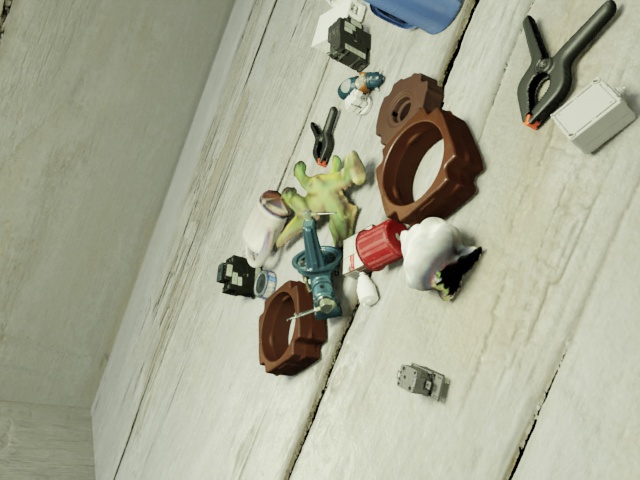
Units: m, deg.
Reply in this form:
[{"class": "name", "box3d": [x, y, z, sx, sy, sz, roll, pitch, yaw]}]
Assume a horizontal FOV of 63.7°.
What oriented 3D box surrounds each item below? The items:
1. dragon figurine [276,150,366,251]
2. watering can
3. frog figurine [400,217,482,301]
[{"class": "dragon figurine", "box3d": [0.004, -0.066, 1.302, 0.402, 0.122, 0.248, -64, 37, 31]}, {"class": "watering can", "box3d": [-0.179, -0.058, 1.594, 0.221, 0.103, 0.354, -61, 23, 19]}, {"class": "frog figurine", "box3d": [0.186, 0.018, 0.920, 0.162, 0.123, 0.134, 44, 133, 46]}]
